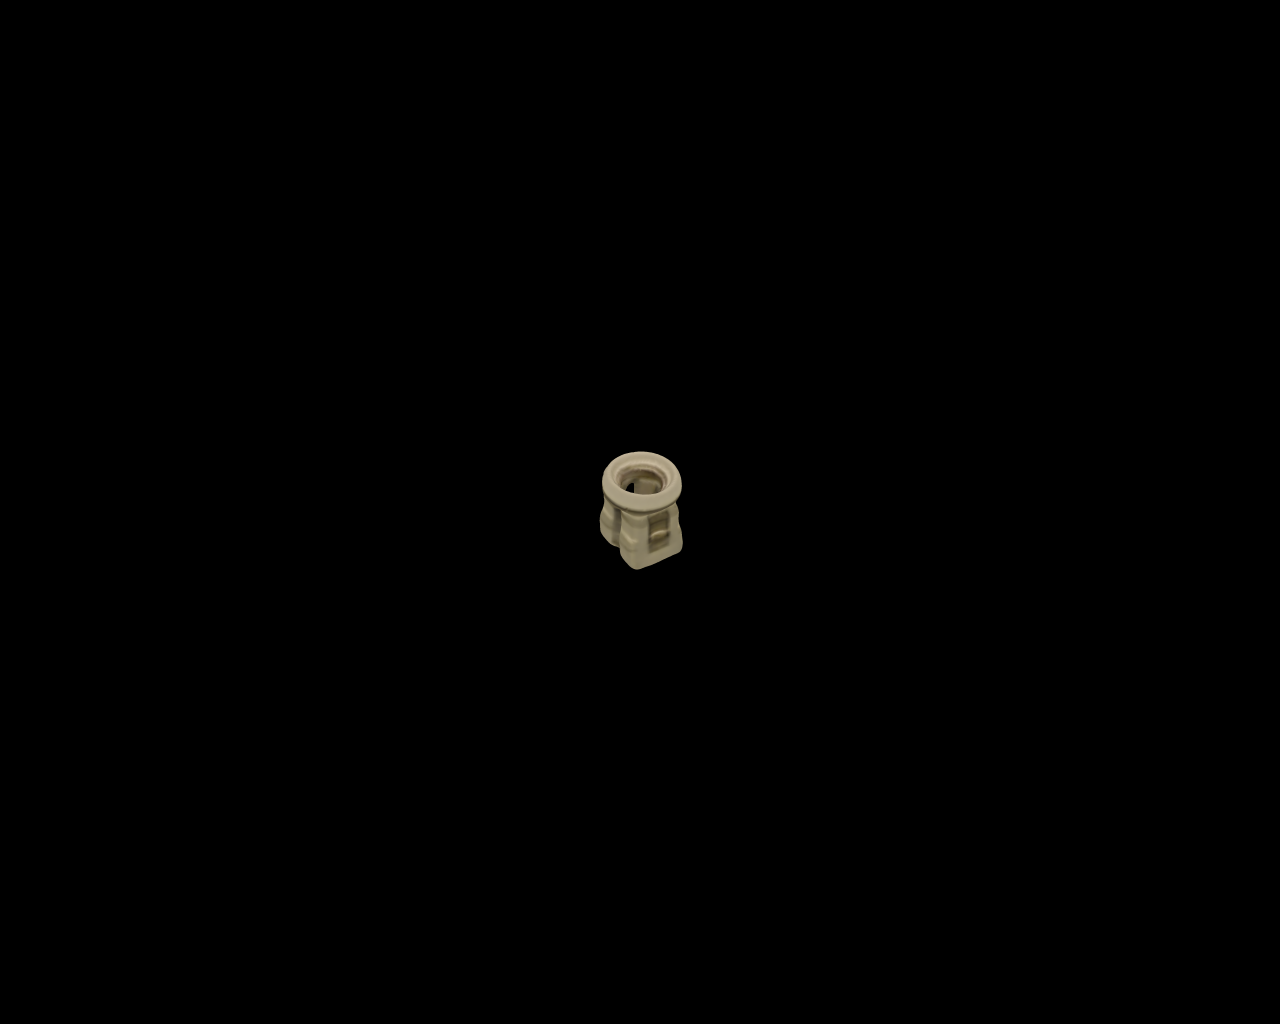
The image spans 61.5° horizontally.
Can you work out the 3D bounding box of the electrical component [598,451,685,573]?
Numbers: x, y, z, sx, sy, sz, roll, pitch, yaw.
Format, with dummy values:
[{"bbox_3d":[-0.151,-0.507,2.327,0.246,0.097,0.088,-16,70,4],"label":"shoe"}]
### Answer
[{"bbox_3d":[0.001,-0.003,0.650,0.048,0.055,0.066,-22,45,-23],"label":"electrical component"}]
